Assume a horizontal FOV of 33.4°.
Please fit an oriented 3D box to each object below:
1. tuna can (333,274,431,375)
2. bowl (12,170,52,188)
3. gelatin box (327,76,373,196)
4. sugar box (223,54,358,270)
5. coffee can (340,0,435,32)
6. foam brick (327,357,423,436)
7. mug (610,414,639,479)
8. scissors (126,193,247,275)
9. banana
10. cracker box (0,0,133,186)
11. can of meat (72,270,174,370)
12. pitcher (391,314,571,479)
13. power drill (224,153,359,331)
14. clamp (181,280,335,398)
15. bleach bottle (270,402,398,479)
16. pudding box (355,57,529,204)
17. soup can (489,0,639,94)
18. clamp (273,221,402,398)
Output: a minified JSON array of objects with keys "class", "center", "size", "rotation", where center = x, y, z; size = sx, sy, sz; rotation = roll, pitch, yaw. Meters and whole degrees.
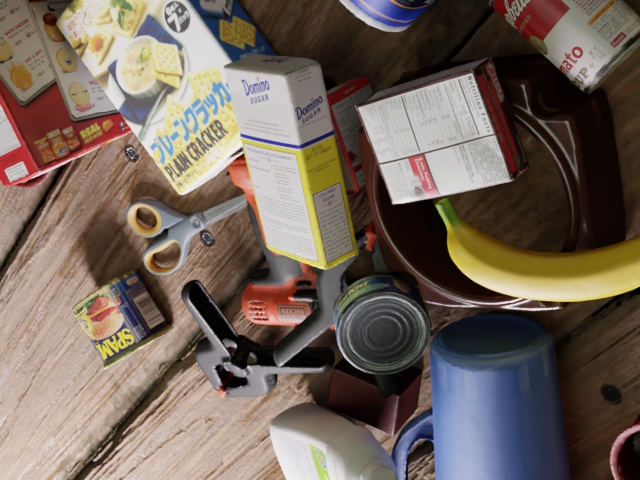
[{"class":"tuna can","center":[0.055,0.076,0.948],"size":[0.086,0.034,0.086],"rotation":[-1,113,-2]},{"class":"bowl","center":[-0.334,-0.142,1.189],"size":[0.162,0.055,0.162],"rotation":[16,121,28]},{"class":"gelatin box","center":[0.028,-0.092,0.945],"size":[0.030,0.073,0.089],"rotation":[-9,108,38]},{"class":"sugar box","center":[-0.024,-0.069,0.920],"size":[0.093,0.048,0.176],"rotation":[19,125,49]},{"class":"coffee can","center":[0.079,-0.241,0.812],"size":[0.141,0.102,0.103],"rotation":[-37,89,41]},{"class":"foam brick","center":[0.055,0.149,1.063],"size":[0.078,0.052,0.051],"rotation":[20,123,25]},{"class":"mug","center":[0.308,0.172,0.874],"size":[0.117,0.081,0.093],"rotation":[7,116,33]},{"class":"scissors","center":[-0.144,-0.032,1.136],"size":[0.096,0.016,0.202],"rotation":[51,131,3]},{"class":"banana","center":[0.176,0.015,0.805],"size":[0.198,0.037,0.069],"rotation":[8,120,28]},{"class":"cracker box","center":[-0.290,-0.180,1.068],"size":[0.072,0.163,0.213],"rotation":[-18,102,38]},{"class":"can of meat","center":[-0.231,0.091,1.235],"size":[0.102,0.057,0.084],"rotation":[-30,91,41]},{"class":"pitcher","center":[0.152,0.195,0.966],"size":[0.145,0.149,0.243],"rotation":[23,125,58]},{"class":"power drill","center":[-0.007,0.001,1.027],"size":[0.185,0.057,0.187],"rotation":[-1,111,28]},{"class":"clamp","center":[-0.089,0.114,1.112],"size":[0.164,0.036,0.210],"rotation":[32,150,-7]},{"class":"bleach bottle","center":[0.021,0.219,1.032],"size":[0.102,0.068,0.251],"rotation":[67,164,-5]},{"class":"pudding box","center":[0.093,-0.081,0.815],"size":[0.114,0.039,0.090],"rotation":[-12,105,37]},{"class":"soup can","center":[0.186,-0.167,0.796],"size":[0.102,0.068,0.069],"rotation":[45,131,8]},{"class":"clamp","center":[0.038,0.069,0.985],"size":[0.120,0.039,0.172],"rotation":[22,117,-5]}]
